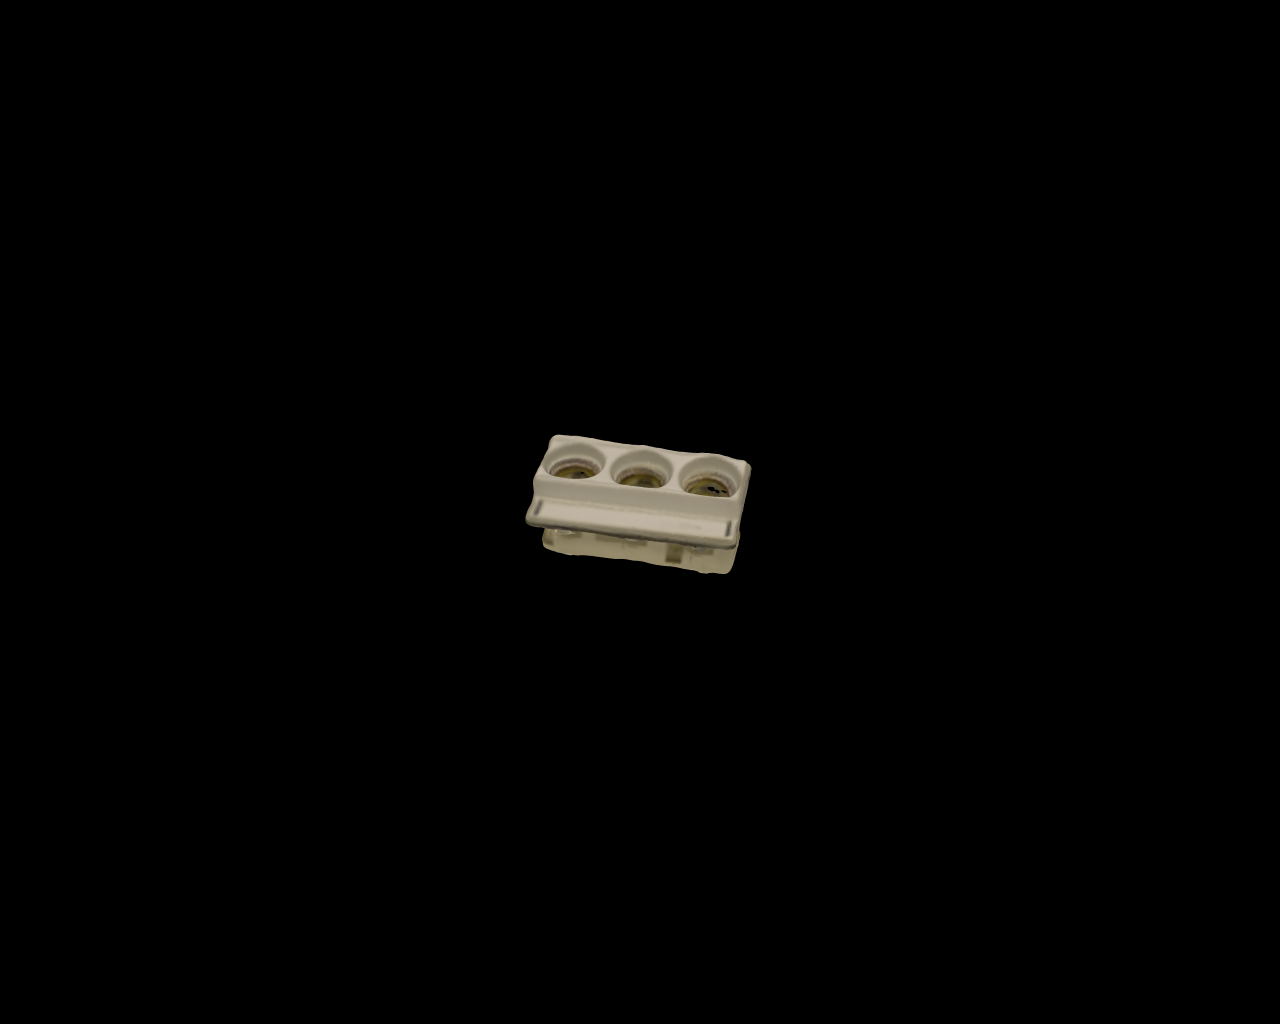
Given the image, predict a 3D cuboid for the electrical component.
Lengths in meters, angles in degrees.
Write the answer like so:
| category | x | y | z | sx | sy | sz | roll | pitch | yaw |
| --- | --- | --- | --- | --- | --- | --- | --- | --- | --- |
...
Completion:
| category | x | y | z | sx | sy | sz | roll | pitch | yaw |
| --- | --- | --- | --- | --- | --- | --- | --- | --- | --- |
| electrical component | 0.001 | -0.003 | 0.650 | 0.121 | 0.063 | 0.079 | 7 | 40 | 9 |
